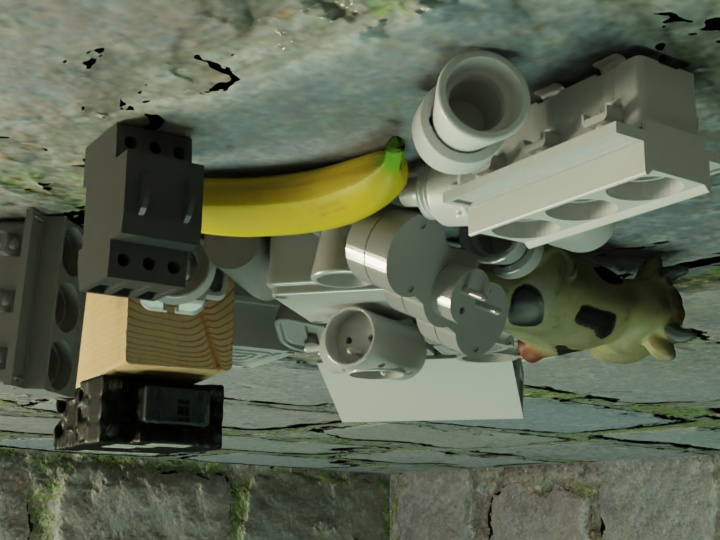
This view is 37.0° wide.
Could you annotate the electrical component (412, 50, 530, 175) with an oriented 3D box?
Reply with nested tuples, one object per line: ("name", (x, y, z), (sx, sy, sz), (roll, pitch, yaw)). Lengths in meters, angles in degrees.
("electrical component", (0.051, -0.073, 0.515), (0.045, 0.045, 0.055), (3, 166, -11))

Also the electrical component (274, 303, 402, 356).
("electrical component", (-0.015, 0.036, 0.884), (0.095, 0.059, 0.053), (11, 150, 12))

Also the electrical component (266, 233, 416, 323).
("electrical component", (0.000, 0.000, 0.783), (0.109, 0.056, 0.109), (-3, 165, 14))

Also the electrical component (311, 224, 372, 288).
("electrical component", (-0.010, -0.020, 0.706), (0.045, 0.055, 0.045), (0, 166, 0))

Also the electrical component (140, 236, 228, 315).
("electrical component", (-0.135, 0.000, 0.788), (0.078, 0.058, 0.057), (7, 166, -8))

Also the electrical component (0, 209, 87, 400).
("electrical component", (-0.234, 0.026, 0.763), (0.063, 0.121, 0.078), (0, 166, 13))

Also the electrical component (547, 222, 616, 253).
("electrical component", (0.112, -0.039, 0.651), (0.079, 0.043, 0.077), (-3, 167, 18))

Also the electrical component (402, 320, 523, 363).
("electrical component", (0.060, 0.046, 0.956), (0.186, 0.060, 0.105), (-4, 165, 16))

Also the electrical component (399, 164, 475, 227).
("electrical component", (0.052, -0.046, 0.627), (0.062, 0.048, 0.048), (0, 169, 39))

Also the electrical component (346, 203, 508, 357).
("electrical component", (0.057, 0.012, 0.682), (0.074, 0.052, 0.138), (22, 166, 44))

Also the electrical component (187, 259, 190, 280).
("electrical component", (-0.136, -0.017, 0.739), (0.040, 0.046, 0.040), (0, 166, 0))

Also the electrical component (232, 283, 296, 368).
("electrical component", (-0.112, 0.052, 0.992), (0.078, 0.057, 0.113), (8, 164, -29))

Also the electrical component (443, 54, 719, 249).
("electrical component", (0.110, -0.057, 0.540), (0.079, 0.063, 0.121), (10, 163, -33))

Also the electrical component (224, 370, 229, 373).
("electrical component", (-0.177, 0.074, 1.085), (0.095, 0.053, 0.059), (0, 166, 1))

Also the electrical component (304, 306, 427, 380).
("electrical component", (-0.003, 0.057, 0.797), (0.079, 0.044, 0.077), (-8, 163, 31))

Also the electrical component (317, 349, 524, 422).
("electrical component", (0.064, 0.095, 1.066), (0.186, 0.060, 0.105), (-3, 139, 14))

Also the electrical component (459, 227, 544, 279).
("electrical component", (0.096, -0.020, 0.725), (0.045, 0.045, 0.055), (-6, 164, 24))
